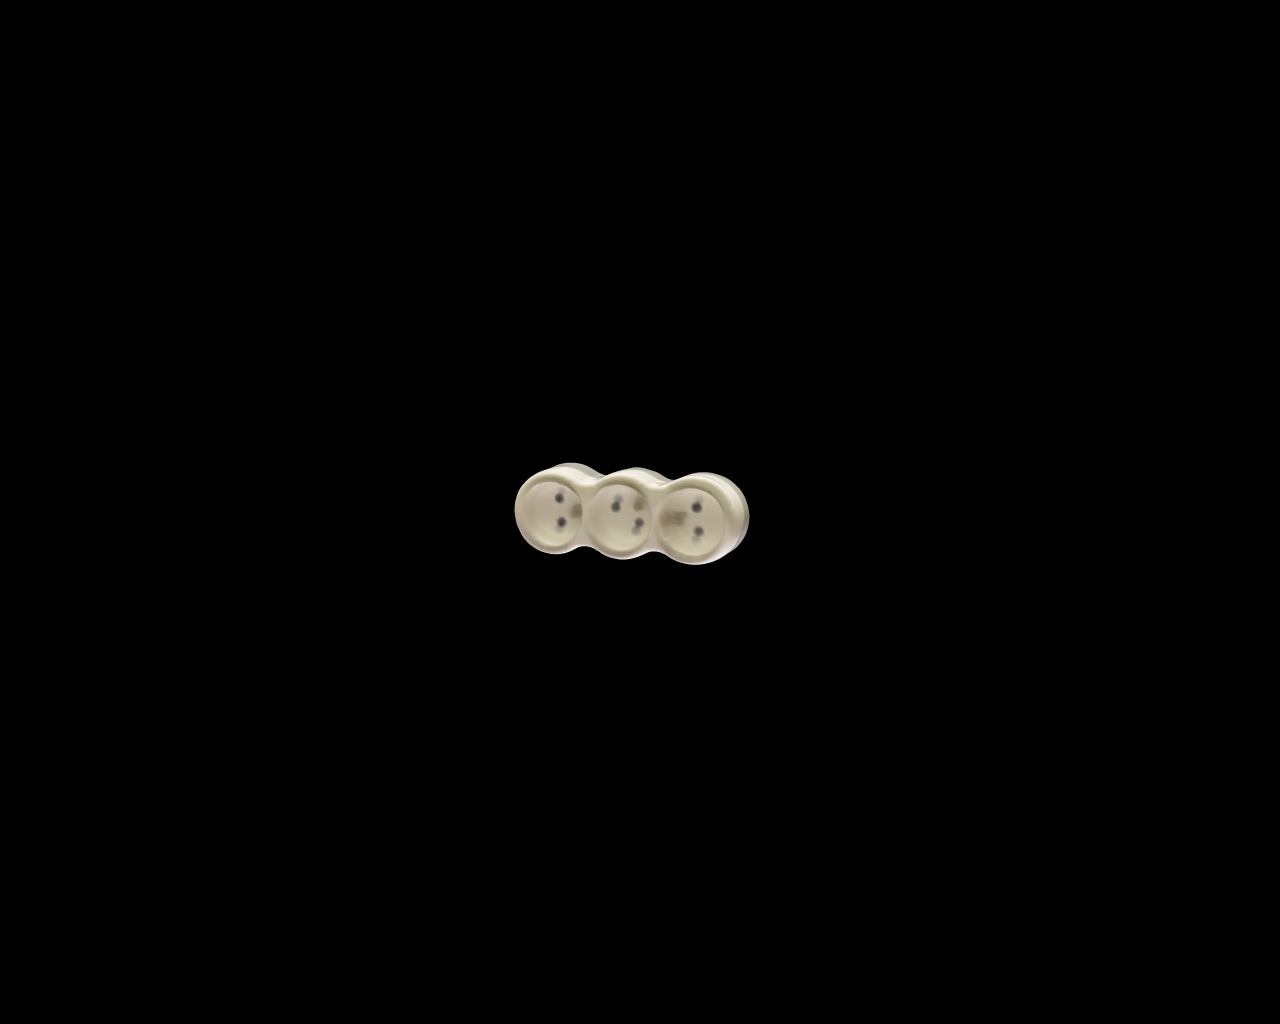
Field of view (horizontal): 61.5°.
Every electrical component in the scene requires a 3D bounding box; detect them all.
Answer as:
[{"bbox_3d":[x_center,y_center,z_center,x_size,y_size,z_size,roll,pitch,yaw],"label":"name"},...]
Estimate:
[{"bbox_3d":[0.001,-0.003,0.650,0.138,0.052,0.074,4,12,20],"label":"electrical component"}]
